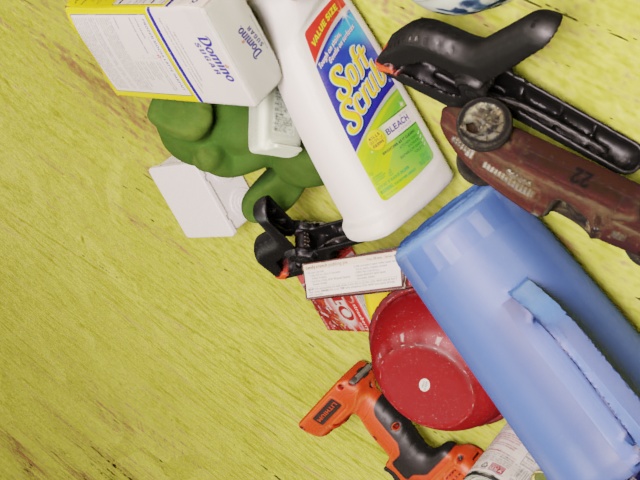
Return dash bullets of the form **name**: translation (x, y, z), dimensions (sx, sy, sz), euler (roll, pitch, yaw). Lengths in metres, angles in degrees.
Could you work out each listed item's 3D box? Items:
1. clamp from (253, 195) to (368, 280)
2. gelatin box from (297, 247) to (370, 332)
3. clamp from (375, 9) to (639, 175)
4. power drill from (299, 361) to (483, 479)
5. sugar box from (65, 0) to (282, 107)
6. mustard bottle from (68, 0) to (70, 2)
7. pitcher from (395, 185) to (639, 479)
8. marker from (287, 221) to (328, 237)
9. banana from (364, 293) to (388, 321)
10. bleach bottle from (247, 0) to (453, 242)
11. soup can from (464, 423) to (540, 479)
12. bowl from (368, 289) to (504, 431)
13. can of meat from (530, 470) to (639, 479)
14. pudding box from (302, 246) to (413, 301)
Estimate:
- **clamp**: translation (-0.007, 0.001, 0.990), dimensions (0.120, 0.039, 0.171), euler (10, 163, -4)
- **gelatin box**: translation (0.019, 0.051, 1.079), dimensions (0.073, 0.030, 0.089), euler (-4, 121, 51)
- **clamp**: translation (0.115, -0.121, 0.747), dimensions (0.210, 0.036, 0.164), euler (25, 167, 38)
- **power drill**: translation (0.069, 0.236, 1.151), dimensions (0.188, 0.057, 0.185), euler (42, 124, 7)
- **sugar box**: translation (-0.117, -0.156, 0.838), dimensions (0.177, 0.048, 0.093), euler (9, 141, 41)
- **mustard bottle**: translation (-0.138, -0.210, 0.900), dimensions (0.192, 0.058, 0.096), euler (15, 136, 40)
- **pitcher**: translation (0.172, 0.072, 0.831), dimensions (0.243, 0.144, 0.149), euler (52, 133, 0)
- **marker**: translation (-0.003, -0.009, 1.053), dimensions (0.121, 0.020, 0.020), euler (5, 128, 47)
- **banana**: translation (0.096, 0.104, 1.044), dimensions (0.198, 0.037, 0.070), euler (49, 128, -5)
- **bleach bottle**: translation (0.005, -0.128, 0.841), dimensions (0.251, 0.102, 0.068), euler (58, 153, -15)
- **soup can**: translation (0.186, 0.206, 0.979), dimensions (0.069, 0.102, 0.068), euler (30, 143, 25)
- **bowl**: translation (0.108, 0.121, 0.985), dimensions (0.162, 0.055, 0.162), euler (15, 124, 23)
- **can of meat**: translation (0.248, 0.201, 0.918), dimensions (0.102, 0.083, 0.057), euler (5, 127, 47)
- **pudding box**: translation (0.054, 0.028, 0.943), dimensions (0.114, 0.089, 0.039), euler (-12, 86, 41)
